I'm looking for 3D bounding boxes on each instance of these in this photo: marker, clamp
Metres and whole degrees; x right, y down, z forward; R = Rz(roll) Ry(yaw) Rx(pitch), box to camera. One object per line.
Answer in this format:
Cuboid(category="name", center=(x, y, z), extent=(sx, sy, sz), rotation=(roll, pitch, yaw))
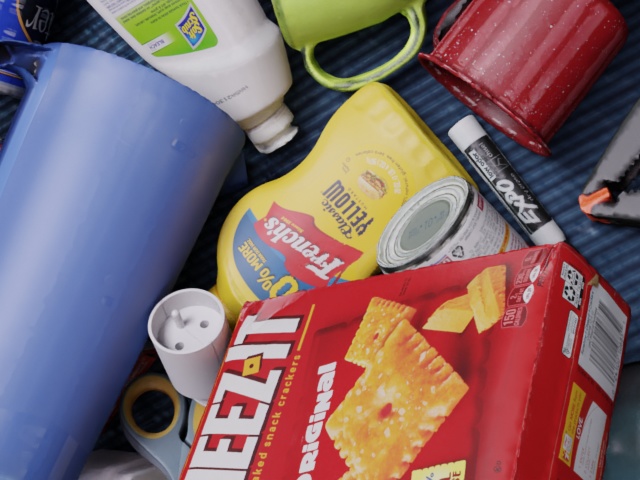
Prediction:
Cuboid(category="marker", center=(0.118, -0.021, 0.626), extent=(0.020, 0.020, 0.121), rotation=(-39, 78, 13))
Cuboid(category="clamp", center=(0.243, -0.056, 0.571), extent=(0.210, 0.036, 0.165), rotation=(-35, 66, 15))

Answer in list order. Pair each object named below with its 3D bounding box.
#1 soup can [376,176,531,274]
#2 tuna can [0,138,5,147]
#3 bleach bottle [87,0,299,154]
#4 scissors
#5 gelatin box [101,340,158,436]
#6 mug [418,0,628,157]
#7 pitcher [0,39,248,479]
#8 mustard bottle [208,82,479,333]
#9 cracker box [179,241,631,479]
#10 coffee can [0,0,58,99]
Cuboid(category="soup can", center=(0.088, 0.022, 0.585), extent=(0.068, 0.068, 0.102), rotation=(-42, 111, 12))
Cuboid(category="tuna can", center=(-0.241, -0.041, 0.704), extent=(0.086, 0.086, 0.034), rotation=(-14, 86, 16))
Cuboid(category="bleach bottle", center=(-0.100, -0.155, 0.631), extent=(0.103, 0.068, 0.250), rotation=(-16, 119, 42))
Cuboid(category="scissors", center=(-0.090, 0.145, 0.614), extent=(0.096, 0.201, 0.016), rotation=(9, 134, 11))
Cuboid(category="gelatin box", center=(-0.161, 0.076, 0.704), extent=(0.089, 0.030, 0.073), rotation=(39, 100, 15))
Cuboid(category="mug", center=(0.110, -0.111, 0.603), extent=(0.081, 0.093, 0.117), rotation=(-52, 39, 4))
Cuboid(category="pitcher", center=(-0.156, 0.014, 0.615), extent=(0.149, 0.145, 0.243), rotation=(20, 79, 13))
Cuboid(category="mustard bottle", center=(-0.004, 0.001, 0.643), extent=(0.192, 0.058, 0.096), rotation=(-42, 88, 13))
Cuboid(category="cracker box", center=(0.028, 0.097, 0.511), extent=(0.214, 0.072, 0.164), rotation=(-13, 47, 43))
Cuboid(category="coffee can", center=(-0.219, -0.172, 0.692), extent=(0.103, 0.102, 0.140), rotation=(18, 94, 17))
